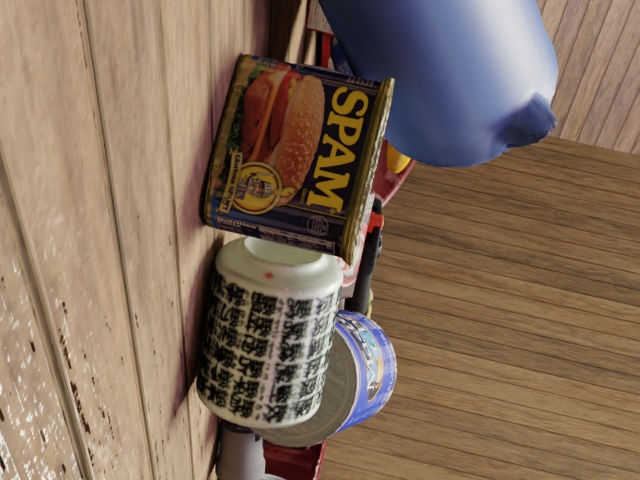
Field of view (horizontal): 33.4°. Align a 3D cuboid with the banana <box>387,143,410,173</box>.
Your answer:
[{"bbox_3d":[0.100,-0.165,1.064,0.069,0.037,0.198,60,42,-86],"label":"banana"}]

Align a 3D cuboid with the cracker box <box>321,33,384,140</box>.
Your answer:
[{"bbox_3d":[0.049,-0.198,1.011,0.214,0.072,0.164,93,11,-69],"label":"cracker box"}]

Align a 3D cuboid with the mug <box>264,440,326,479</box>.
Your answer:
[{"bbox_3d":[-0.042,0.203,0.947,0.093,0.081,0.117,-64,167,-70],"label":"mug"}]

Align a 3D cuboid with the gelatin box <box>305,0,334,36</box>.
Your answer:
[{"bbox_3d":[0.015,-0.211,0.801,0.089,0.030,0.073,101,5,-51],"label":"gelatin box"}]

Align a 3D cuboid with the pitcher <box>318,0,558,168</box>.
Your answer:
[{"bbox_3d":[0.055,-0.156,0.651,0.242,0.149,0.145,48,40,-62],"label":"pitcher"}]

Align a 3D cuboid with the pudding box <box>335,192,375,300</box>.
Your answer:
[{"bbox_3d":[-0.006,0.004,0.830,0.113,0.039,0.090,-7,111,-55],"label":"pudding box"}]

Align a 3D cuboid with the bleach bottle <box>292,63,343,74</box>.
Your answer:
[{"bbox_3d":[-0.005,-0.069,0.763,0.251,0.068,0.102,-57,158,-84],"label":"bleach bottle"}]

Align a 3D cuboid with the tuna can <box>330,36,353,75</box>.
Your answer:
[{"bbox_3d":[0.050,-0.149,0.850,0.034,0.086,0.086,-21,-134,49],"label":"tuna can"}]

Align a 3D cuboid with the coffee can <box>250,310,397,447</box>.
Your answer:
[{"bbox_3d":[-0.002,0.109,0.870,0.140,0.103,0.103,10,93,-73],"label":"coffee can"}]

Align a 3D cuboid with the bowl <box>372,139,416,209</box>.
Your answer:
[{"bbox_3d":[0.053,-0.090,1.172,0.162,0.055,0.162,-48,162,-22],"label":"bowl"}]

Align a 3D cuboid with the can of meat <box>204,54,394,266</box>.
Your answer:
[{"bbox_3d":[-0.011,-0.046,0.582,0.057,0.084,0.102,84,19,-75],"label":"can of meat"}]

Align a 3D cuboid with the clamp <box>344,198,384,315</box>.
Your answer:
[{"bbox_3d":[0.043,0.014,1.065,0.171,0.039,0.120,74,17,-82],"label":"clamp"}]
